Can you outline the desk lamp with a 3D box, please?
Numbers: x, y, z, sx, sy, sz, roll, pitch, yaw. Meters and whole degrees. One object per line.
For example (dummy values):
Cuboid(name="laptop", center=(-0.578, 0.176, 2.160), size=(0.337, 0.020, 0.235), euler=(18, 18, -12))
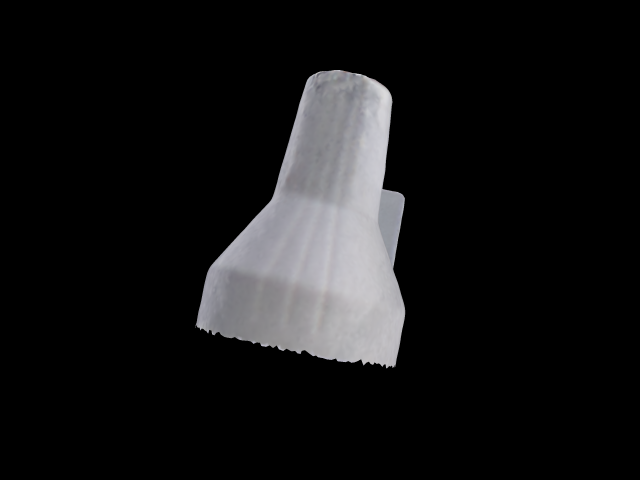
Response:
Cuboid(name="desk lamp", center=(0.004, 0.001, 0.400), size=(0.118, 0.213, 0.203), euler=(11, 66, 5))
